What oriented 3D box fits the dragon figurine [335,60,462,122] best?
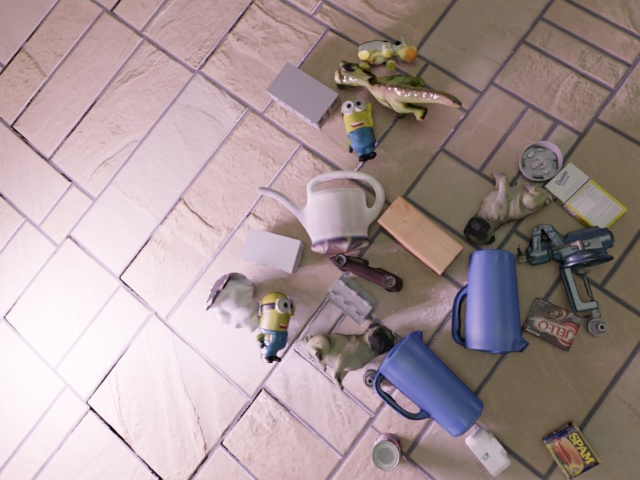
[{"bbox_3d":[0.159,-0.398,1.322,0.242,0.414,0.121,11,100,-25],"label":"dragon figurine"}]

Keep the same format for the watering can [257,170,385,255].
[{"bbox_3d":[0.004,-0.069,1.377,0.347,0.103,0.226,-6,79,9],"label":"watering can"}]

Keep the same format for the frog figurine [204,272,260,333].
[{"bbox_3d":[-0.218,0.169,1.389,0.158,0.123,0.138,36,78,-21],"label":"frog figurine"}]
